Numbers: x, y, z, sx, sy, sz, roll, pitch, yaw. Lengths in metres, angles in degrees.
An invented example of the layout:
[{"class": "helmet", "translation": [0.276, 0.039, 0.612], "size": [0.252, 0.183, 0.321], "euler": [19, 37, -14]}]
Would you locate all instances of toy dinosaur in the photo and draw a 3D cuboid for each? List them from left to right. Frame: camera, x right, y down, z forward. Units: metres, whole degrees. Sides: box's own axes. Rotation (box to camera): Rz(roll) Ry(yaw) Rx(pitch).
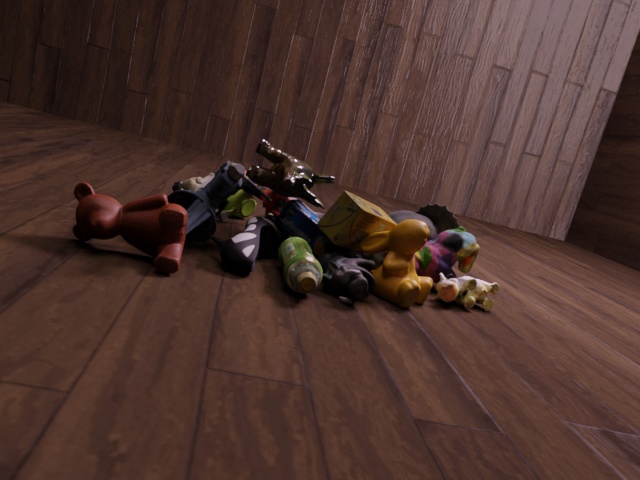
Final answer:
[{"class": "toy dinosaur", "translation": [-0.072, -0.145, 1.262], "size": [0.198, 0.105, 0.471], "euler": [27, 6, -11]}, {"class": "toy dinosaur", "translation": [0.212, -0.012, 1.352], "size": [0.404, 0.192, 0.131], "euler": [6, 12, -42]}]

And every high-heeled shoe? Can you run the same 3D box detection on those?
[{"class": "high-heeled shoe", "translation": [-0.110, 0.015, 1.094], "size": [0.145, 0.086, 0.248], "euler": [27, 21, 36]}]

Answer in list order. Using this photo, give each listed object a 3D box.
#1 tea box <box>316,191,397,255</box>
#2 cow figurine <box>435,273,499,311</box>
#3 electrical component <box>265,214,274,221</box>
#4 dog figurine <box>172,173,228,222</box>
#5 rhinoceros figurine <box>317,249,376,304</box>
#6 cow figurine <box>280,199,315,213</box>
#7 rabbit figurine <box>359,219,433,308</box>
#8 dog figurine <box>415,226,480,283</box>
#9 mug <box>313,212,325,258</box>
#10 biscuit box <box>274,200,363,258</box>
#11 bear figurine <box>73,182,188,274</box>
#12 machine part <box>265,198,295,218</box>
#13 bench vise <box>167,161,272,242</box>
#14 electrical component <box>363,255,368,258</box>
[{"class": "tea box", "translation": [0.082, -0.033, 1.152], "size": [0.068, 0.098, 0.169], "euler": [49, 15, 31]}, {"class": "cow figurine", "translation": [0.309, 0.108, 1.197], "size": [0.167, 0.068, 0.098], "euler": [11, 6, -34]}, {"class": "electrical component", "translation": [-0.107, -0.029, 1.344], "size": [0.045, 0.078, 0.102], "euler": [-30, 5, 4]}, {"class": "dog figurine", "translation": [-0.345, -0.120, 1.399], "size": [0.191, 0.121, 0.172], "euler": [14, -10, 33]}, {"class": "rhinoceros figurine", "translation": [0.049, 0.066, 1.056], "size": [0.112, 0.073, 0.190], "euler": [11, 11, -25]}, {"class": "cow figurine", "translation": [-0.019, -0.031, 1.351], "size": [0.194, 0.085, 0.127], "euler": [35, 10, -25]}, {"class": "rabbit figurine", "translation": [0.168, 0.035, 1.113], "size": [0.122, 0.173, 0.163], "euler": [-3, 25, -46]}, {"class": "dog figurine", "translation": [0.249, 0.030, 1.253], "size": [0.219, 0.191, 0.109], "euler": [26, 9, -36]}, {"class": "mug", "translation": [0.007, -0.002, 1.248], "size": [0.110, 0.107, 0.081], "euler": [17, 11, -1]}, {"class": "biscuit box", "translation": [-0.002, -0.004, 1.175], "size": [0.203, 0.063, 0.059], "euler": [38, 13, 1]}, {"class": "bear figurine", "translation": [-0.327, -0.026, 0.912], "size": [0.196, 0.120, 0.132], "euler": [10, 16, -13]}, {"class": "machine part", "translation": [-0.104, -0.083, 1.579], "size": [0.079, 0.079, 0.243], "euler": [16, 10, 8]}, {"class": "bench vise", "translation": [-0.243, -0.058, 1.076], "size": [0.224, 0.128, 0.241], "euler": [-22, 20, 33]}, {"class": "electrical component", "translation": [0.136, 0.036, 1.443], "size": [0.094, 0.021, 0.063], "euler": [4, 15, -39]}]
